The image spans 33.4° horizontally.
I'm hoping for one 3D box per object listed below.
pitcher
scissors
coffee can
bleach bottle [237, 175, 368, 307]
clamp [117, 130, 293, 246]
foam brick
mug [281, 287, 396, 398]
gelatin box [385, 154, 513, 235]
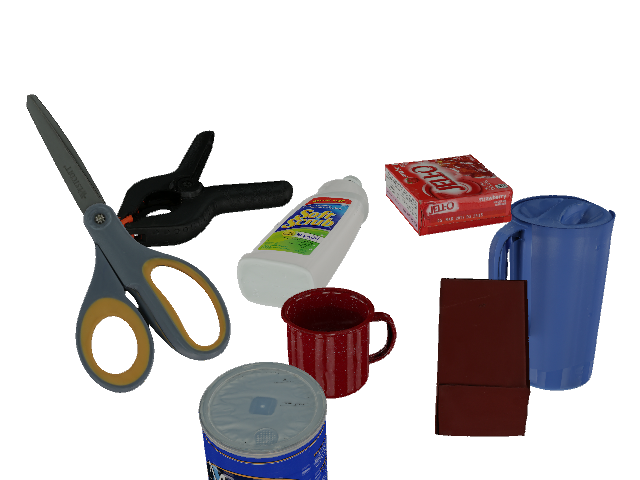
[{"bbox_3d":[0.300,0.071,1.398,0.149,0.243,0.144,5,21,15],"label":"pitcher"},{"bbox_3d":[-0.139,0.007,0.628,0.202,0.096,0.016,42,-15,12],"label":"scissors"},{"bbox_3d":[-0.044,0.187,0.892,0.103,0.140,0.103,-1,36,1],"label":"coffee can"},{"bbox_3d":[-0.008,-0.011,1.331,0.103,0.068,0.250,8,34,19],"label":"bleach bottle"},{"bbox_3d":[-0.124,-0.046,0.977,0.171,0.039,0.120,-22,44,-33],"label":"clamp"},{"bbox_3d":[0.093,0.067,0.614,0.051,0.078,0.053,2,-41,7],"label":"foam brick"},{"bbox_3d":[0.020,0.103,1.075,0.117,0.081,0.093,-8,27,-13],"label":"mug"},{"bbox_3d":[0.096,-0.037,0.814,0.073,0.030,0.089,-8,23,-11],"label":"gelatin box"}]
